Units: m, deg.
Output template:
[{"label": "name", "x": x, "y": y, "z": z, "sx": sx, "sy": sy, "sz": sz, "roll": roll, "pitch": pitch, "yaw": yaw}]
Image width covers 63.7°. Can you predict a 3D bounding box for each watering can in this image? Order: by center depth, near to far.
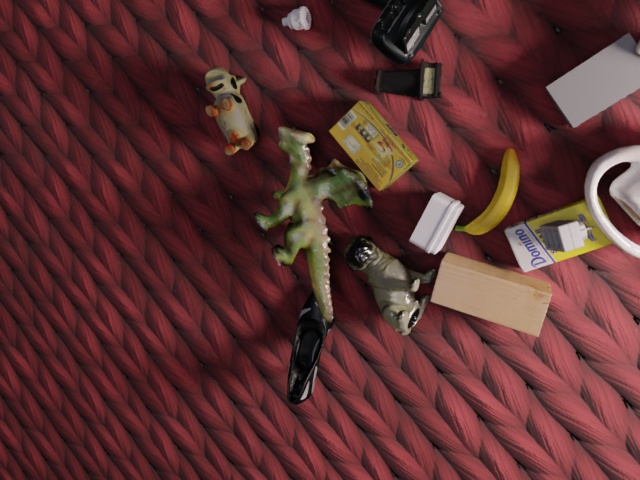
[{"label": "watering can", "x": 0.620, "y": -0.044, "z": 0.878, "sx": 0.347, "sy": 0.222, "sz": 0.105, "roll": 42, "pitch": 19, "yaw": -5}]

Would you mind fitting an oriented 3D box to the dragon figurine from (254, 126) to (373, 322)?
[{"label": "dragon figurine", "x": 0.003, "y": -0.055, "z": 1.091, "sx": 0.239, "sy": 0.413, "sz": 0.123, "roll": -35, "pitch": -10, "yaw": 30}]
